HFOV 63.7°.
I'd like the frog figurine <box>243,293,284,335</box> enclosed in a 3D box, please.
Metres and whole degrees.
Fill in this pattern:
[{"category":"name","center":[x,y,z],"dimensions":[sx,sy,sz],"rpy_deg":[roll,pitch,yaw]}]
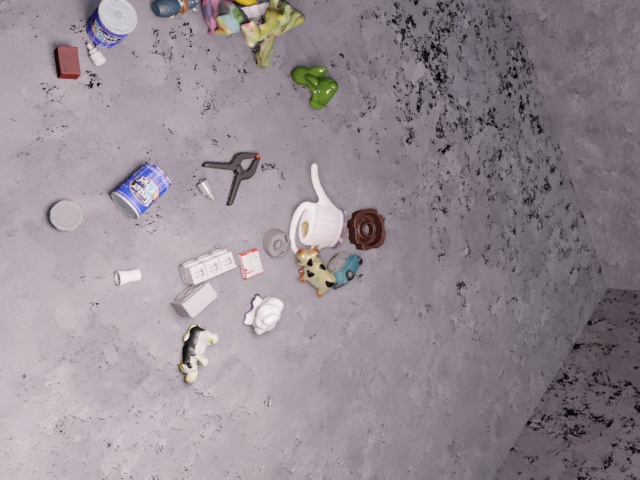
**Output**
[{"category":"frog figurine","center":[-0.170,0.252,1.718],"dimensions":[0.140,0.159,0.121],"rpy_deg":[-47,118,-28]}]

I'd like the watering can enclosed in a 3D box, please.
[{"category":"watering can","center":[0.006,-0.095,1.886],"dimensions":[0.224,0.105,0.345],"rpy_deg":[10,100,-36]}]

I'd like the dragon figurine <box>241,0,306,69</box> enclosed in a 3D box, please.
[{"category":"dragon figurine","center":[-0.160,-0.709,1.782],"dimensions":[0.240,0.123,0.413],"rpy_deg":[-58,171,16]}]
